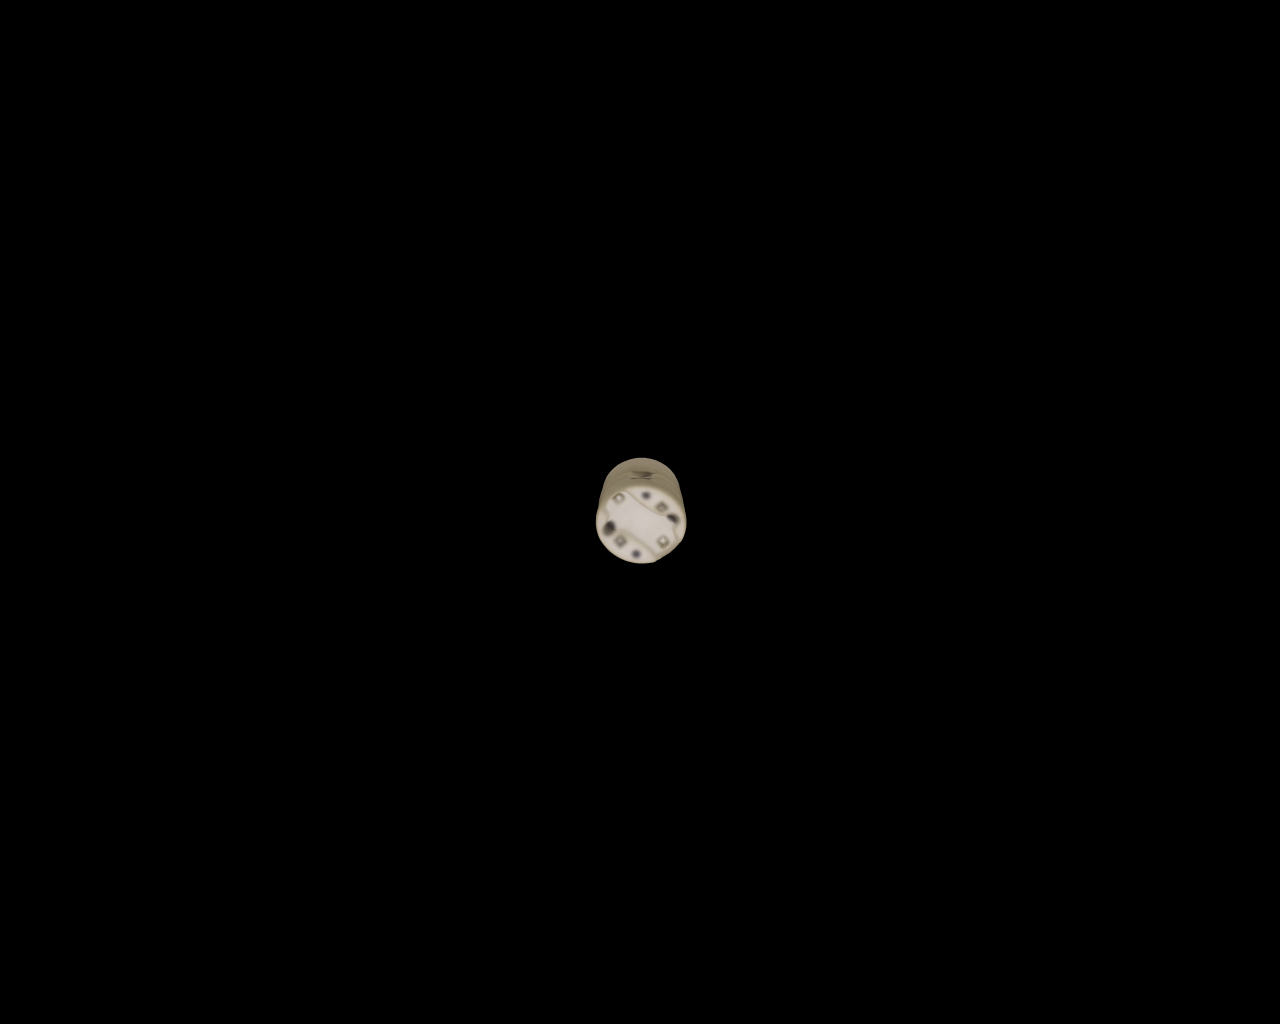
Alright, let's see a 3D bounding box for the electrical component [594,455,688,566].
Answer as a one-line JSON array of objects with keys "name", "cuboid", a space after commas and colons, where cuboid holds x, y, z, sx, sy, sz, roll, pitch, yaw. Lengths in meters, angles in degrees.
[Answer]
[{"name": "electrical component", "cuboid": [0.001, -0.003, 0.650, 0.055, 0.055, 0.047, 0, 27, 0]}]
